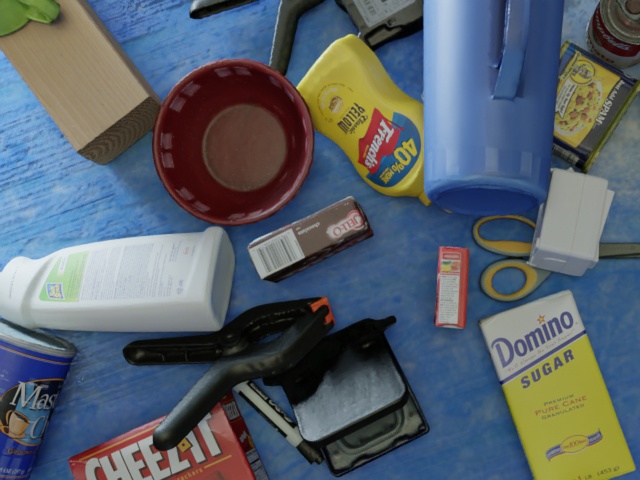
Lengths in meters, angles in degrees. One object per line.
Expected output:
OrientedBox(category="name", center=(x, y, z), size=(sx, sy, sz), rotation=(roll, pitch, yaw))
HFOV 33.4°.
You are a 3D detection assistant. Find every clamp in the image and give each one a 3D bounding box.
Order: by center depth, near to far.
OrientedBox(category="clamp", center=(-0.088, 0.106, 1.022), size=(0.209, 0.165, 0.036), rotation=(-28, 123, -14))
OrientedBox(category="clamp", center=(-0.047, -0.253, 1.066), size=(0.120, 0.039, 0.171), rotation=(33, 84, 3))

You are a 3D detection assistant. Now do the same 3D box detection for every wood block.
OrientedBox(category="wood block", center=(-0.252, -0.185, 1.058), size=(0.091, 0.090, 0.206), rotation=(-38, 82, 2))

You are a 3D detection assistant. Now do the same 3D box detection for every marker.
OrientedBox(category="marker", center=(-0.042, 0.175, 1.045), size=(0.121, 0.020, 0.020), rotation=(43, 91, 7))

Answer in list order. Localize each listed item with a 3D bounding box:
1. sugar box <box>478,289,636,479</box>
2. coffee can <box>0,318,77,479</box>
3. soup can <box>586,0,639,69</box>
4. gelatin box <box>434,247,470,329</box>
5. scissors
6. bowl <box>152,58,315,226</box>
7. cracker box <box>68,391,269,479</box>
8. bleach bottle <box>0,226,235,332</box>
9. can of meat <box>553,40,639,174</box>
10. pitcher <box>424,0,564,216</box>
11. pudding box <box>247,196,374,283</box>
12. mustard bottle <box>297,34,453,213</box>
OrientedBox(category="sugar box", center=(0.221, 0.144, 1.005), size=(0.093, 0.048, 0.176), rotation=(-20, 85, 5))
OrientedBox(category="coffee can", center=(-0.309, 0.155, 1.034), size=(0.103, 0.103, 0.140), rotation=(20, 89, 7))
OrientedBox(category="soup can", center=(0.287, -0.203, 0.992), size=(0.068, 0.102, 0.068), rotation=(0, 86, 6))
OrientedBox(category="gelatin box", center=(0.124, 0.046, 1.000), size=(0.030, 0.089, 0.073), rotation=(3, 86, 8))
OrientedBox(category="scissors", center=(0.241, 0.028, 1.024), size=(0.202, 0.016, 0.096), rotation=(15, 85, 8))
OrientedBox(category="bowl", center=(-0.080, -0.093, 1.046), size=(0.162, 0.055, 0.162), rotation=(0, 89, 10))
OrientedBox(category="cracker box", center=(-0.123, 0.273, 1.021), size=(0.164, 0.072, 0.214), rotation=(-25, 83, 4))
OrientedBox(category="bleach bottle", center=(-0.215, 0.040, 1.048), size=(0.251, 0.068, 0.102), rotation=(-1, 55, 12))
OrientedBox(category="can of meat", center=(0.245, -0.127, 1.016), size=(0.084, 0.057, 0.102), rotation=(32, 89, 10))
OrientedBox(category="pitcher", center=(0.153, -0.152, 0.946), size=(0.145, 0.149, 0.243), rotation=(-7, 72, 39))
OrientedBox(category="pudding box", center=(-0.007, 0.001, 1.018), size=(0.113, 0.090, 0.039), rotation=(-24, 82, 5))
OrientedBox(category="mustard bottle", center=(0.065, -0.099, 1.023), size=(0.191, 0.058, 0.096), rotation=(46, 126, 6))
